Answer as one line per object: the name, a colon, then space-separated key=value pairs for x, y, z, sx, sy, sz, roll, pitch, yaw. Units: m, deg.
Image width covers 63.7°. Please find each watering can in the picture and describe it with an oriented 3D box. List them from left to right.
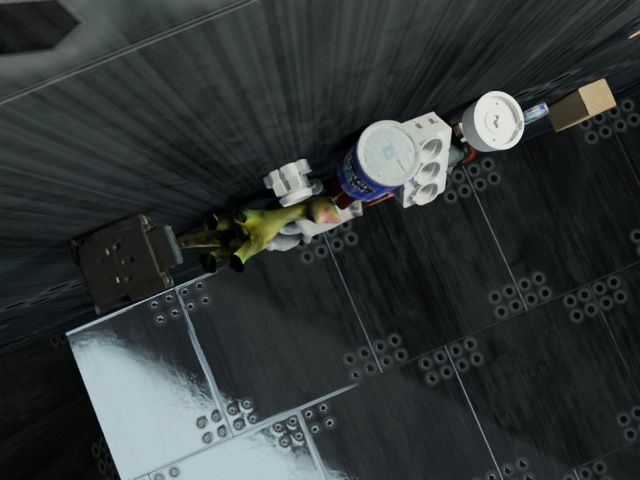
watering can: x=0.004 y=-0.066 z=1.317 sx=0.224 sy=0.105 sz=0.345 roll=-23 pitch=167 yaw=7

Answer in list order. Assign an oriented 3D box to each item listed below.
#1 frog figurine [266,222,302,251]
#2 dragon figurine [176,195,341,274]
frog figurine: x=-0.135 y=-0.010 z=1.490 sx=0.158 sy=0.122 sz=0.140 roll=-36 pitch=-168 yaw=22
dragon figurine: x=-0.130 y=-0.036 z=1.053 sx=0.409 sy=0.121 sz=0.246 roll=-1 pitch=-160 yaw=44
